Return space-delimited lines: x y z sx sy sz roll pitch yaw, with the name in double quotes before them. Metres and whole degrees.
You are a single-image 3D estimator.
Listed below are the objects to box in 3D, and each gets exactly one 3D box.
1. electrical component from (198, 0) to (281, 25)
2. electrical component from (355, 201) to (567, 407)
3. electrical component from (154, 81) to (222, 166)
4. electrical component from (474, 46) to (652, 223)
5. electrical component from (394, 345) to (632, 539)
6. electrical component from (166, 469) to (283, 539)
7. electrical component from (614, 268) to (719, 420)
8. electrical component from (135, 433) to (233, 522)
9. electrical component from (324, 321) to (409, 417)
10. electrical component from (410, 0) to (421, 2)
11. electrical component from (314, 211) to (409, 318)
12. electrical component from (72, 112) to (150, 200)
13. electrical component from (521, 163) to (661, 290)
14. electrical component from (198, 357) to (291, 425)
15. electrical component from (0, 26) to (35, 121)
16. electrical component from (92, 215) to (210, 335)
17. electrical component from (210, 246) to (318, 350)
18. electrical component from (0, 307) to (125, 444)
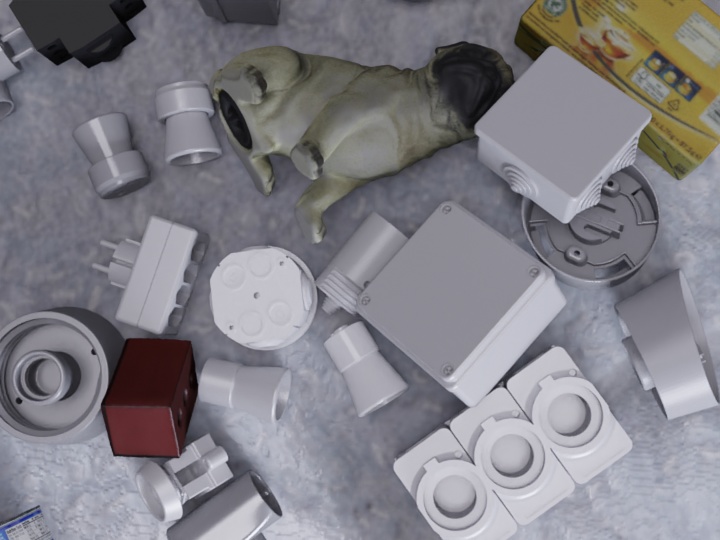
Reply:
"electrical component" -0.091 -0.235 0.802 0.057 0.113 0.078 5 86 2
"electrical component" 0.072 0.023 0.777 0.108 0.056 0.109 -48 54 -3
"electrical component" -0.133 -0.113 0.830 0.045 0.045 0.055 -11 85 3
"electrical component" 0.140 -0.093 0.753 0.100 0.048 0.099 39 75 17
"electrical component" 0.110 0.133 0.785 0.150 0.062 0.089 -36 84 1
"electrical component" -0.091 0.204 0.804 0.077 0.044 0.079 -36 84 1
"electrical component" 0.224 0.055 0.767 0.064 0.099 0.099 -25 84 8
"electrical component" -0.133 0.155 0.799 0.055 0.066 0.048 -28 83 -32
"electrical component" 0.002 0.072 0.809 0.044 0.044 0.065 -32 80 1
"electrical component" 0.049 -0.223 0.830 0.061 0.035 0.035 14 87 2
"electrical component" 0.000 0.000 0.812 0.043 0.043 0.081 39 90 6
"electrical component" -0.192 -0.088 0.832 0.045 0.045 0.055 -23 85 2
"electrical component" 0.170 -0.035 0.790 0.099 0.064 0.099 -3 74 10
"electrical component" -0.089 0.089 0.815 0.065 0.044 0.044 12 87 10
"electrical component" -0.294 -0.163 0.846 0.079 0.043 0.077 -30 84 1
"electrical component" -0.168 -0.001 0.824 0.076 0.047 0.083 19 88 7
"electrical component" -0.074 0.020 0.812 0.080 0.051 0.080 0 86 4
"electrical component" -0.233 0.081 0.815 0.108 0.060 0.108 0 86 4
